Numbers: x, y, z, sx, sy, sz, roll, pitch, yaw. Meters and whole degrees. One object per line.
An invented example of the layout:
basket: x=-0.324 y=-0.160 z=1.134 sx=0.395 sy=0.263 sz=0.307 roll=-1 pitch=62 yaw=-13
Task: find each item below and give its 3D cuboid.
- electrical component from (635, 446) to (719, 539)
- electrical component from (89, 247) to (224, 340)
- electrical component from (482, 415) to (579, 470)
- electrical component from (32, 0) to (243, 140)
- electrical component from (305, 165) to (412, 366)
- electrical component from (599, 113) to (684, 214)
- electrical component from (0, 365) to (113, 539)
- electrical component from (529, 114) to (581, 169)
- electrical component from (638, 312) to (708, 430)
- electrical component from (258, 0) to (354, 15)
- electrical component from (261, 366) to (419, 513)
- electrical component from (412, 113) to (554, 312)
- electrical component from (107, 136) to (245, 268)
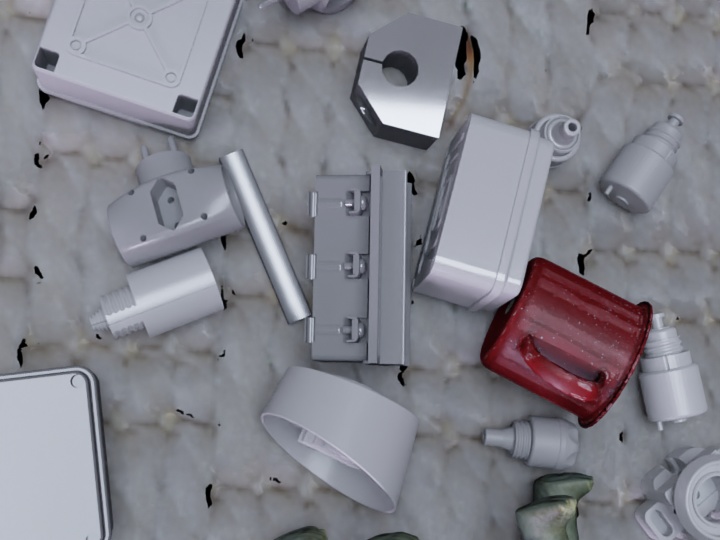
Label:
electrical component: x=0.230 y=0.151 z=0.720 sx=0.078 sy=0.057 sz=0.058 roll=-37 pitch=90 yaw=-11
electrical component: x=-0.132 y=0.020 z=0.685 sx=0.081 sy=0.043 sz=0.043 roll=-21 pitch=87 yaw=-11
electrical component: x=0.113 y=0.114 z=0.717 sx=0.061 sy=0.035 sz=0.035 roll=6 pitch=83 yaw=-5
electrical component: x=-0.142 y=-0.154 z=0.696 sx=0.109 sy=0.056 sz=0.108 roll=18 pitch=81 yaw=-7
electrical component: x=0.000 y=0.000 z=0.694 sx=0.063 sy=0.079 sz=0.121 roll=0 pitch=84 yaw=7
electrical component: x=0.200 y=-0.075 z=0.748 sx=0.040 sy=0.040 sz=0.078 roll=36 pitch=80 yaw=-3
electrical component: x=-0.195 y=0.118 z=0.658 sx=0.078 sy=0.057 sz=0.113 roll=-6 pitch=85 yaw=-9
electrical component: x=0.134 y=-0.090 z=0.729 sx=0.035 sy=0.061 sz=0.035 roll=1 pitch=84 yaw=-9
electrical component: x=0.210 y=0.068 z=0.734 sx=0.040 sy=0.040 sz=0.078 roll=-11 pitch=86 yaw=-10
electrical component: x=-0.032 y=-0.193 z=0.707 sx=0.079 sy=0.077 sz=0.044 roll=-31 pitch=89 yaw=-10
electrical component: x=-0.013 y=0.102 z=0.669 sx=0.099 sy=0.099 sz=0.064 roll=24 pitch=74 yaw=-5
electrical component: x=0.080 y=-0.035 z=0.702 sx=0.057 sy=0.078 sz=0.113 roll=16 pitch=76 yaw=-5
electrical component: x=-0.122 y=-0.050 z=0.693 sx=0.077 sy=0.043 sz=0.079 roll=-20 pitch=69 yaw=2
